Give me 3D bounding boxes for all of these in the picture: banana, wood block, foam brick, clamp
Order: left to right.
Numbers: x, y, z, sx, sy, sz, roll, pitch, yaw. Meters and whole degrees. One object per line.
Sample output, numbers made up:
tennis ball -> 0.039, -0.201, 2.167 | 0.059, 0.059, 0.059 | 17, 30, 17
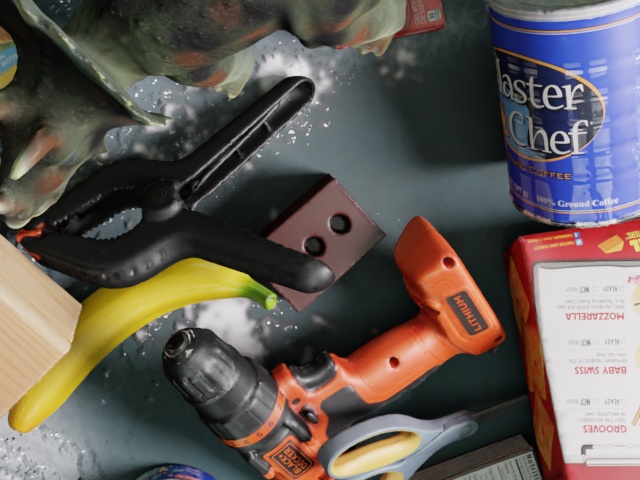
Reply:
wood block -> -0.251, 0.014, 0.628 | 0.091, 0.090, 0.206 | -44, 105, 5
banana -> -0.126, 0.055, 0.699 | 0.198, 0.070, 0.037 | -28, 140, 8
clamp -> -0.089, -0.027, 0.678 | 0.210, 0.164, 0.036 | -8, 143, 15
foam brick -> -0.005, 0.001, 0.700 | 0.078, 0.051, 0.053 | -42, 98, 4

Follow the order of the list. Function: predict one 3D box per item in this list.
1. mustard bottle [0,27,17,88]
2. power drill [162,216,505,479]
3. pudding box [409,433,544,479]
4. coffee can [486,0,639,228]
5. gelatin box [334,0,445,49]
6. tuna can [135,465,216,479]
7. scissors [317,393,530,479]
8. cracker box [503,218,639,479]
mustard bottle -> -0.222, -0.127, 0.667 | 0.096, 0.058, 0.191 | -34, 98, 2
power drill -> 0.013, 0.070, 0.675 | 0.187, 0.057, 0.184 | -37, 133, 2
pudding box -> 0.108, 0.197, 0.740 | 0.113, 0.039, 0.090 | -20, 95, -1
coffee can -> 0.159, -0.093, 0.645 | 0.103, 0.103, 0.140 | -13, 121, -1
gelatin box -> 0.036, -0.173, 0.687 | 0.073, 0.030, 0.089 | -11, 98, 0
tuna can -> -0.100, 0.199, 0.734 | 0.086, 0.034, 0.086 | 0, 99, -3
scissors -> 0.082, 0.139, 0.720 | 0.201, 0.016, 0.096 | -4, 132, -32
cracker box -> 0.219, 0.093, 0.684 | 0.164, 0.072, 0.214 | -9, 79, -1
